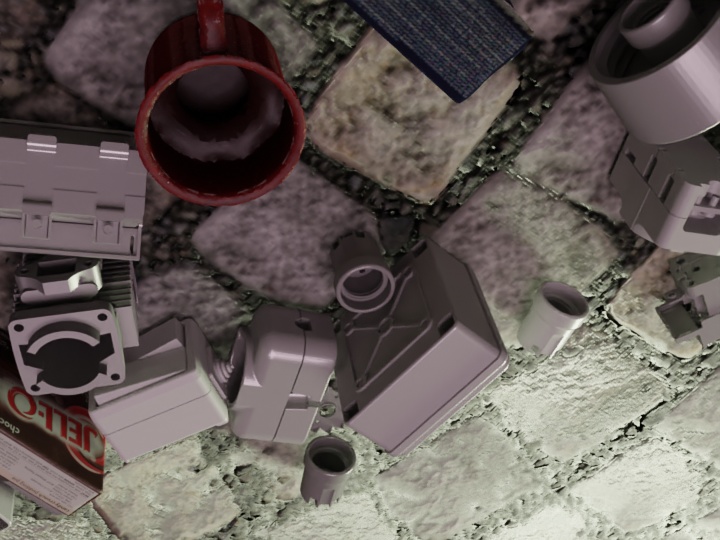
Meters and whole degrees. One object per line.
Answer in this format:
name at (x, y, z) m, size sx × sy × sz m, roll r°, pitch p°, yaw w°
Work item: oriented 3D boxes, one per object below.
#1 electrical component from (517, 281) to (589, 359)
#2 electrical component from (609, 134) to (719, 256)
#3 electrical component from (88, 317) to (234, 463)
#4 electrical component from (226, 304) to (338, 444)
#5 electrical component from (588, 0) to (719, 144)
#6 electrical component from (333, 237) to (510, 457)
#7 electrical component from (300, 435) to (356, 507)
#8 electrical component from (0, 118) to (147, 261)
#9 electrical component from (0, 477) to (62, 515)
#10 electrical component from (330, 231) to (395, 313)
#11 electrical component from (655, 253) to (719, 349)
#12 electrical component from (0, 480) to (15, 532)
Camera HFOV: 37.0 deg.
electrical component at (0.141, 0.037, 0.791) m, size 0.040 × 0.040 × 0.046 m, roll 10°, pitch 129°, yaw -19°
electrical component at (0.207, -0.052, 0.709) m, size 0.050 × 0.089 × 0.055 m, roll 7°, pitch 124°, yaw -17°
electrical component at (-0.135, 0.078, 0.745) m, size 0.096 × 0.061 × 0.061 m, roll -22°, pitch 126°, yaw 4°
electrical component at (-0.060, 0.074, 0.764) m, size 0.059 × 0.053 × 0.095 m, roll 10°, pitch 123°, yaw -18°
electrical component at (0.186, -0.135, 0.637) m, size 0.108 × 0.108 × 0.060 m, roll -40°, pitch 117°, yaw 17°
electrical component at (0.036, 0.052, 0.735) m, size 0.056 × 0.108 × 0.109 m, roll 35°, pitch 112°, yaw -28°
electrical component at (-0.027, 0.159, 0.843) m, size 0.040 × 0.040 × 0.046 m, roll 3°, pitch 131°, yaw -14°
electrical component at (-0.188, -0.050, 0.632) m, size 0.121 × 0.063 × 0.078 m, roll 4°, pitch 84°, yaw -15°
electrical component at (-0.239, 0.139, 0.778) m, size 0.043 × 0.043 × 0.081 m, roll -34°, pitch 125°, yaw 13°
electrical component at (0.000, 0.000, 0.728) m, size 0.040 × 0.046 × 0.040 m, roll -6°, pitch 126°, yaw -8°
electrical component at (0.262, 0.016, 0.800) m, size 0.081 × 0.042 × 0.063 m, roll -25°, pitch 125°, yaw 5°
electrical component at (-0.321, 0.157, 0.766) m, size 0.109 × 0.056 × 0.108 m, roll -29°, pitch 126°, yaw 9°
